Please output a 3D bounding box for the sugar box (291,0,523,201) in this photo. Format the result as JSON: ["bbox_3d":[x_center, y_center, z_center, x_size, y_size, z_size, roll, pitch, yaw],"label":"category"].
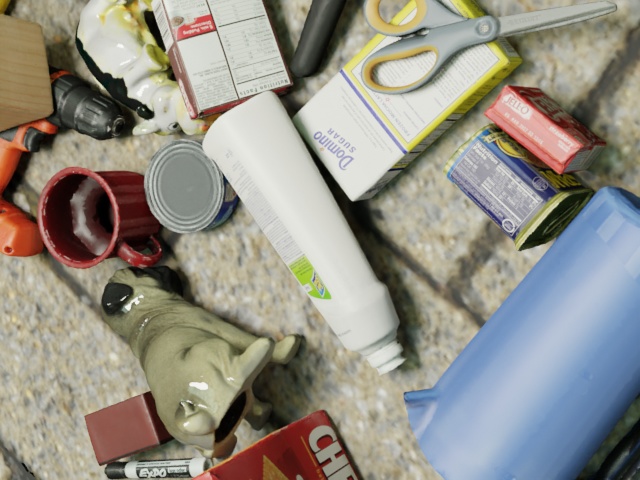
[{"bbox_3d":[0.068,-0.122,0.874,0.176,0.048,0.093,-42,77,27],"label":"sugar box"}]

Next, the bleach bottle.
[{"bbox_3d":[-0.006,0.001,0.906,0.068,0.103,0.251,-31,89,-15],"label":"bleach bottle"}]

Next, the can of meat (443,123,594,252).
[{"bbox_3d":[0.150,-0.043,0.811,0.084,0.101,0.057,46,114,17],"label":"can of meat"}]

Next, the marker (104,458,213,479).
[{"bbox_3d":[-0.159,0.223,1.038,0.121,0.020,0.020,-8,92,27],"label":"marker"}]

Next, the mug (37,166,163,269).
[{"bbox_3d":[-0.193,-0.016,0.994,0.117,0.081,0.093,38,110,18],"label":"mug"}]

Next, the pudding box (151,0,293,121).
[{"bbox_3d":[-0.084,-0.169,0.918,0.113,0.090,0.039,72,161,-1],"label":"pudding box"}]

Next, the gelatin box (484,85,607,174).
[{"bbox_3d":[0.171,-0.084,0.802,0.073,0.089,0.030,42,112,17],"label":"gelatin box"}]

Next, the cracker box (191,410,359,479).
[{"bbox_3d":[-0.025,0.243,0.865,0.072,0.213,0.164,-30,82,24],"label":"cracker box"}]

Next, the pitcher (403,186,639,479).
[{"bbox_3d":[0.193,0.089,0.799,0.145,0.149,0.243,45,110,32],"label":"pitcher"}]

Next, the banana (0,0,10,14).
[{"bbox_3d":[-0.326,-0.268,1.062,0.070,0.037,0.198,32,108,38],"label":"banana"}]

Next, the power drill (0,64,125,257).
[{"bbox_3d":[-0.285,-0.082,1.048,0.185,0.057,0.188,28,104,25],"label":"power drill"}]

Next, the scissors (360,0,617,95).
[{"bbox_3d":[0.114,-0.175,0.809,0.202,0.016,0.096,-22,83,28],"label":"scissors"}]

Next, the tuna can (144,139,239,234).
[{"bbox_3d":[-0.117,-0.050,0.979,0.086,0.033,0.086,3,97,26],"label":"tuna can"}]

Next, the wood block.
[{"bbox_3d":[-0.339,-0.152,0.925,0.091,0.205,0.090,-12,85,28],"label":"wood block"}]

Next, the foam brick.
[{"bbox_3d":[-0.176,0.177,1.023,0.078,0.052,0.051,-23,85,25],"label":"foam brick"}]

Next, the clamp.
[{"bbox_3d":[0.019,-0.234,0.867,0.210,0.036,0.164,-15,92,45],"label":"clamp"}]
